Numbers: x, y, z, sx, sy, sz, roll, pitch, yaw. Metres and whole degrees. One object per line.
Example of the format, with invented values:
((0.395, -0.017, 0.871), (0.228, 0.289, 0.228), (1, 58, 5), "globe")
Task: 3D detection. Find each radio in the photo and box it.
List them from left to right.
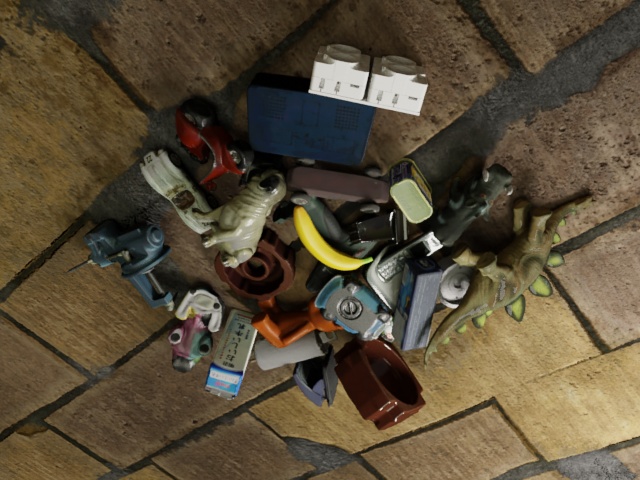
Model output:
((-0.017, -0.220, 0.986), (0.230, 0.073, 0.131), (9, 125, 3), "radio")

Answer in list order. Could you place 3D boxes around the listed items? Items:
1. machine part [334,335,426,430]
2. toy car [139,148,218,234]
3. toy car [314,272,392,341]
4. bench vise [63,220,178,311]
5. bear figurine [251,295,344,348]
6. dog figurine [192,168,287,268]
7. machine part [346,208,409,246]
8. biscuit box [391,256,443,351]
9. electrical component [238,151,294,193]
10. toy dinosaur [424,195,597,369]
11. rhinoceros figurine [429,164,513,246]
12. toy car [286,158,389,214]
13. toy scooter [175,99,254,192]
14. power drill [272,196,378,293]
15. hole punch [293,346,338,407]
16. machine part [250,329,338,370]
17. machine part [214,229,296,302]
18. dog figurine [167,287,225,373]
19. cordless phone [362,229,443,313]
((0.135, 0.320, 1.226), (0.087, 0.201, 0.201), (-42, 155, 21), "machine part")
((-0.286, -0.100, 1.108), (0.073, 0.056, 0.201), (-28, 117, 23), "toy car")
((0.076, 0.133, 1.148), (0.161, 0.103, 0.109), (34, 111, -5), "toy car")
((-0.410, 0.064, 1.196), (0.224, 0.129, 0.240), (-21, 111, 18), "bench vise")
((-0.038, 0.169, 1.219), (0.196, 0.120, 0.131), (-25, 114, 20), "bear figurine")
((-0.128, -0.042, 1.056), (0.191, 0.121, 0.172), (-30, 154, 5), "dog figurine")
((0.118, -0.022, 1.058), (0.139, 0.039, 0.084), (-7, 109, -27), "machine part")
((0.199, 0.131, 1.110), (0.063, 0.059, 0.202), (-6, 123, -19), "biscuit box")
((-0.099, -0.132, 1.068), (0.119, 0.048, 0.074), (11, 125, -1), "electrical component")
((0.360, 0.078, 1.075), (0.471, 0.105, 0.198), (-39, 118, 7), "toy dinosaur")
((0.282, -0.070, 1.022), (0.073, 0.112, 0.190), (33, 122, -11), "rhinoceros figurine")
((0.034, -0.104, 1.037), (0.202, 0.089, 0.053), (7, 164, -12), "toy car")
((-0.214, -0.169, 1.021), (0.184, 0.075, 0.135), (44, 129, 10), "toy scooter")
((-0.002, -0.003, 1.123), (0.232, 0.086, 0.207), (-36, 109, 25), "power drill")
((-0.007, 0.336, 1.322), (0.092, 0.142, 0.115), (-8, 108, 10), "hole punch")
((-0.070, 0.261, 1.308), (0.243, 0.079, 0.079), (-18, 119, 17), "machine part")
((-0.142, 0.054, 1.193), (0.179, 0.056, 0.179), (4, 123, 6), "machine part")
((-0.305, 0.223, 1.305), (0.108, 0.191, 0.219), (19, 158, -9), "dog figurine")
((0.195, 0.060, 1.139), (0.184, 0.089, 0.146), (-32, 114, 20), "cordless phone")
